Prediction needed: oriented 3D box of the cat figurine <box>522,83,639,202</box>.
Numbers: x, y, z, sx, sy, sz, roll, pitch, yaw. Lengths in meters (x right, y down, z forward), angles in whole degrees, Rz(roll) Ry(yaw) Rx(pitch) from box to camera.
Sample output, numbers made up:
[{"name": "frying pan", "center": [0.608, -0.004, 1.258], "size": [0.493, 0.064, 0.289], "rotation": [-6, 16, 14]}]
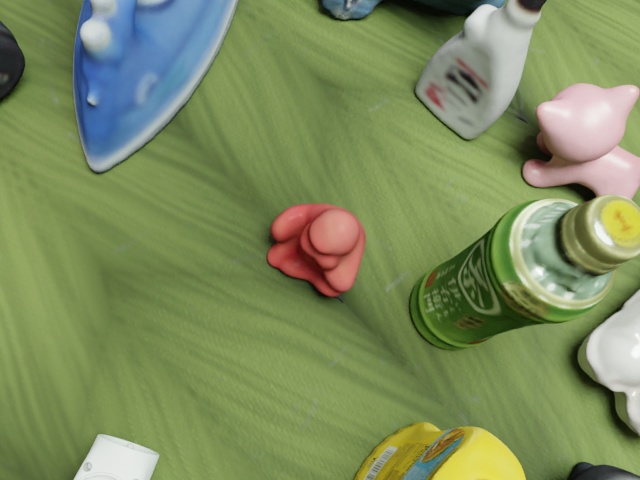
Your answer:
[{"name": "cat figurine", "center": [0.229, -0.079, 0.475], "size": [0.128, 0.117, 0.067], "rotation": [31, 71, 1]}]

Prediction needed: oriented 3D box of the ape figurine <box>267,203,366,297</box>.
[{"name": "ape figurine", "center": [0.004, 0.002, 0.425], "size": [0.076, 0.092, 0.078], "rotation": [-22, 78, -15]}]

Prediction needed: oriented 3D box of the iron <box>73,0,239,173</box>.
[{"name": "iron", "center": [-0.135, -0.190, 0.433], "size": [0.118, 0.141, 0.258], "rotation": [15, 71, -5]}]

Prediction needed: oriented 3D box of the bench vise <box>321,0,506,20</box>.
[{"name": "bench vise", "center": [0.088, -0.257, 0.450], "size": [0.208, 0.219, 0.121], "rotation": [-16, 76, -14]}]

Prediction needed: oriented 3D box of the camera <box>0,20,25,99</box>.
[{"name": "camera", "center": [-0.301, -0.159, 0.416], "size": [0.137, 0.100, 0.143], "rotation": [44, 71, 5]}]

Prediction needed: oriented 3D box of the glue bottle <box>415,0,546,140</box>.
[{"name": "glue bottle", "center": [0.133, -0.146, 0.449], "size": [0.078, 0.173, 0.037], "rotation": [40, 71, 4]}]

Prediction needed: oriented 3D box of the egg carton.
[{"name": "egg carton", "center": [0.285, 0.086, 0.459], "size": [0.150, 0.069, 0.107], "rotation": [-35, 82, -18]}]

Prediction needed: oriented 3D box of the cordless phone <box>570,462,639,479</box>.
[{"name": "cordless phone", "center": [0.238, 0.209, 0.353], "size": [0.147, 0.185, 0.094], "rotation": [29, 71, 0]}]
